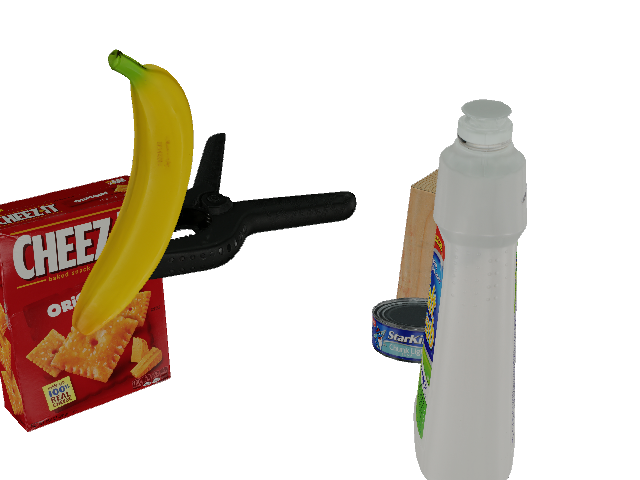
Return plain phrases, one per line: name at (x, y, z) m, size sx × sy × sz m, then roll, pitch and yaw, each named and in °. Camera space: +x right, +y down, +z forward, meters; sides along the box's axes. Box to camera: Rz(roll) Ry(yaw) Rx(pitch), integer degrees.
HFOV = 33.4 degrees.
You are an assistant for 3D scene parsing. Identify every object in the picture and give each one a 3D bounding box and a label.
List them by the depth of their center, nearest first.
banana at (-0.115, -0.030, 0.667) m, size 0.069 × 0.198 × 0.037 m, roll -7°, pitch 34°, yaw -33°
bleach bottle at (0.096, 0.030, 0.669) m, size 0.068 × 0.251 × 0.102 m, roll 1°, pitch 30°, yaw 4°
clamp at (-0.095, -0.027, 0.911) m, size 0.165 × 0.036 × 0.209 m, roll 31°, pitch 43°, yaw 33°
tuna can at (0.088, 0.079, 0.947) m, size 0.086 × 0.034 × 0.086 m, roll 1°, pitch 15°, yaw 0°
cracker box at (-0.238, 0.060, 1.052) m, size 0.163 × 0.214 × 0.072 m, roll -17°, pitch 28°, yaw -32°
wood block at (0.147, 0.034, 1.210) m, size 0.090 × 0.206 × 0.090 m, roll 18°, pitch 26°, yaw 25°
